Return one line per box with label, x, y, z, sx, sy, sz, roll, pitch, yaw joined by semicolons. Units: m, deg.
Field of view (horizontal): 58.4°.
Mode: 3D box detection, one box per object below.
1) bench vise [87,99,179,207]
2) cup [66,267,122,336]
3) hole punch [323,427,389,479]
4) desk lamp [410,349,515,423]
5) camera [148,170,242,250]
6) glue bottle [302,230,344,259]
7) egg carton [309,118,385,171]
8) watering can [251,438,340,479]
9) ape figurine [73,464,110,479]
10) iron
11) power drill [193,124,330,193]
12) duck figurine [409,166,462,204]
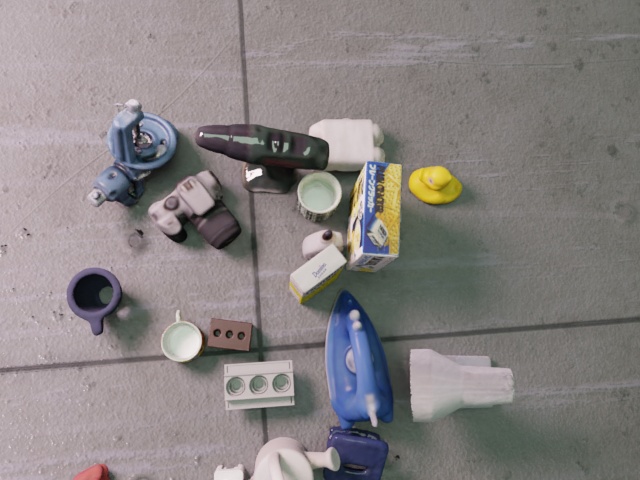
bench vise;-0.331;-0.149;1.013;0.121;0.219;0.207;18;79;-1
cup;-0.391;0.113;1.026;0.092;0.095;0.118;-8;81;-6
hole punch;0.064;0.393;1.018;0.108;0.091;0.101;10;79;-3
desk lamp;0.234;0.248;0.996;0.203;0.213;0.118;0;80;-5
camera;-0.223;-0.042;1.064;0.143;0.100;0.137;-39;85;-10
glue bottle;0.010;0.004;1.039;0.078;0.173;0.037;-4;80;-5
egg carton;0.053;-0.185;1.129;0.150;0.069;0.107;-2;80;-5
watering can;-0.054;0.391;0.956;0.173;0.194;0.101;-41;85;-10
ape figurine;-0.391;0.424;0.973;0.076;0.092;0.078;18;79;-1
iron;0.069;0.208;1.025;0.118;0.141;0.258;-9;81;-6
power drill;-0.101;-0.148;1.038;0.229;0.208;0.076;2;80;-4
duck figurine;0.233;-0.115;1.124;0.104;0.086;0.077;15;79;-2
